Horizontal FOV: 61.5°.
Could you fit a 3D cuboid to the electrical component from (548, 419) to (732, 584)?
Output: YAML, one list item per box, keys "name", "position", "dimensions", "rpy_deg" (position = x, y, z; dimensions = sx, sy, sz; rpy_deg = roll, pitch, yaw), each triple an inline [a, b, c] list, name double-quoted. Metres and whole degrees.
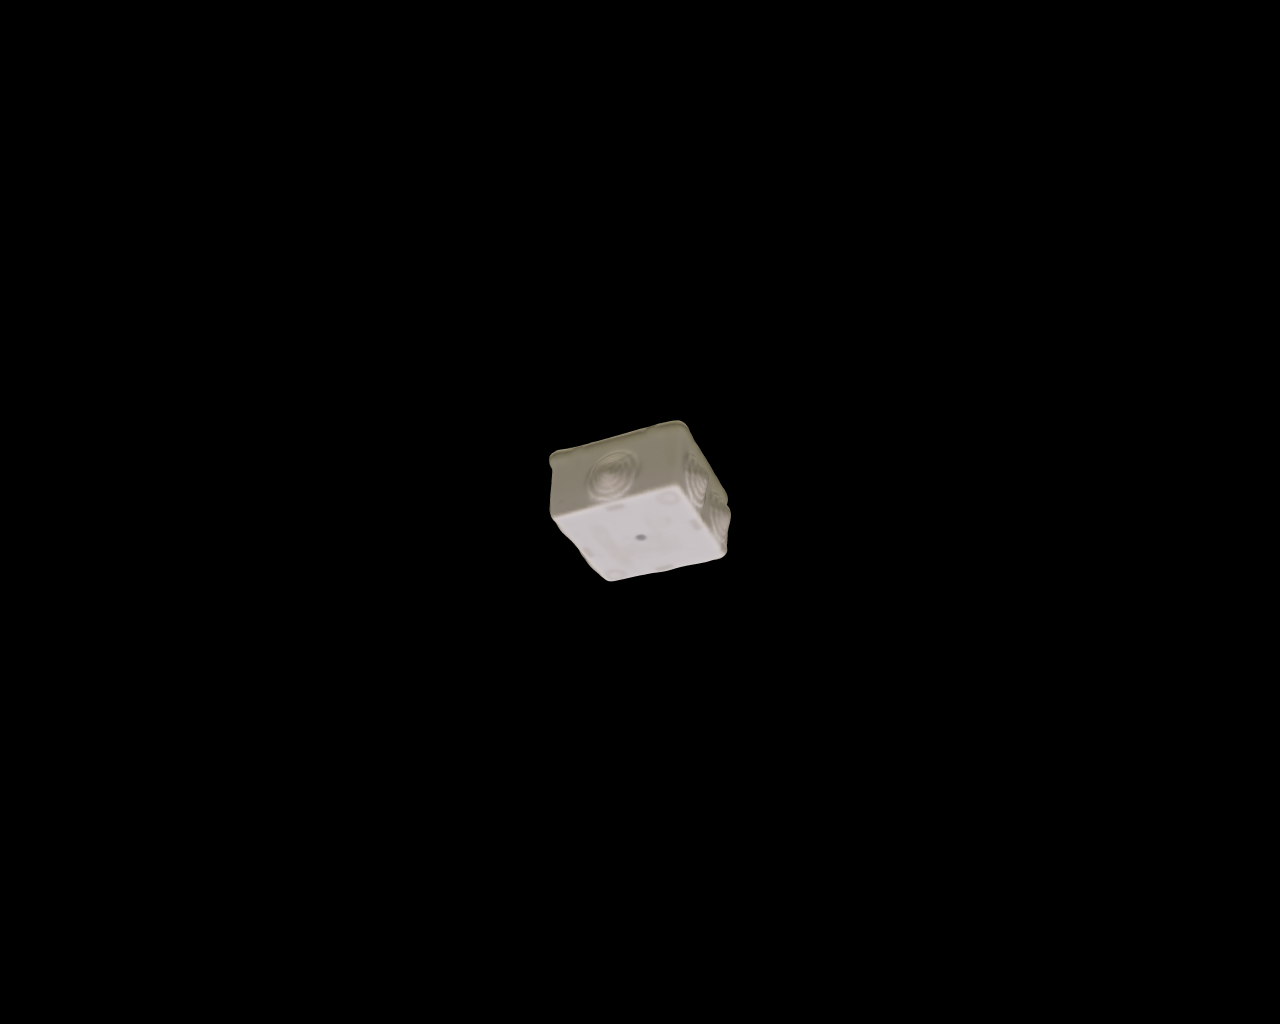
- name: "electrical component"
  position: [0.001, -0.003, 0.650]
  dimensions: [0.100, 0.048, 0.099]
  rpy_deg: [-13, -38, 18]
